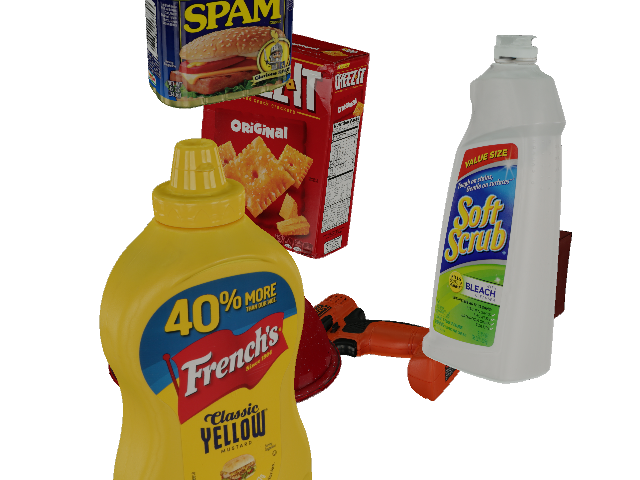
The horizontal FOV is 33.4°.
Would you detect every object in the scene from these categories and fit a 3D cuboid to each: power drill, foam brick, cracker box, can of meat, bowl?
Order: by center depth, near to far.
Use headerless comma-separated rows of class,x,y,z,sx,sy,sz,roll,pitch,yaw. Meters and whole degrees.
can of meat,-0.067,-0.142,0.713,0.102,0.084,0.057,-14,40,-23
bowl,-0.065,0.059,0.734,0.162,0.055,0.162,2,19,-1
foam brick,0.195,0.029,0.978,0.053,0.078,0.051,9,15,28
power drill,0.045,0.115,1.117,0.188,0.057,0.184,10,25,26
cracker box,-0.045,-0.105,1.118,0.164,0.214,0.071,20,27,29

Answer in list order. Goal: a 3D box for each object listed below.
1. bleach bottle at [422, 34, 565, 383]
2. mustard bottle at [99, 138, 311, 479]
bleach bottle,0.132,-0.027,0.799,0.067,0.251,0.103,-8,15,-37
mustard bottle,-0.052,0.048,0.493,0.096,0.192,0.058,-12,21,-28
